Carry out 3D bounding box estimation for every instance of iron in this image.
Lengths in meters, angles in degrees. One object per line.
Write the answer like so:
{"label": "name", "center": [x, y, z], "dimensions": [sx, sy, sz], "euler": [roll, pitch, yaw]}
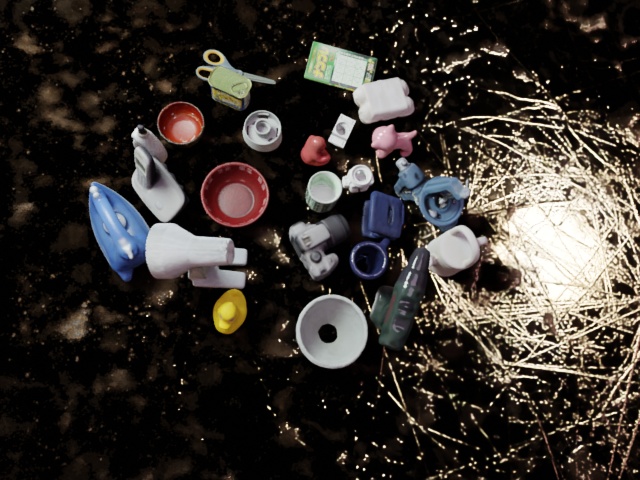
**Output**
{"label": "iron", "center": [-0.465, -0.042, 1.289], "dimensions": [0.119, 0.141, 0.258], "euler": [-32, 83, -13]}

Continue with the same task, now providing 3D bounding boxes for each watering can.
{"label": "watering can", "center": [0.318, 0.028, 1.351], "dimensions": [0.173, 0.194, 0.101], "euler": [-41, 85, -14]}

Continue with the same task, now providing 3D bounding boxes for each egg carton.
{"label": "egg carton", "center": [0.164, -0.359, 1.480], "dimensions": [0.150, 0.069, 0.107], "euler": [-14, 80, -10]}

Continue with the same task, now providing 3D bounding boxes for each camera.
{"label": "camera", "center": [0.013, 0.005, 1.364], "dimensions": [0.137, 0.100, 0.143], "euler": [-28, 83, -12]}

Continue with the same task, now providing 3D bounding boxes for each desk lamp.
{"label": "desk lamp", "center": [-0.264, 0.037, 1.262], "dimensions": [0.203, 0.213, 0.118], "euler": [3, 77, -7]}

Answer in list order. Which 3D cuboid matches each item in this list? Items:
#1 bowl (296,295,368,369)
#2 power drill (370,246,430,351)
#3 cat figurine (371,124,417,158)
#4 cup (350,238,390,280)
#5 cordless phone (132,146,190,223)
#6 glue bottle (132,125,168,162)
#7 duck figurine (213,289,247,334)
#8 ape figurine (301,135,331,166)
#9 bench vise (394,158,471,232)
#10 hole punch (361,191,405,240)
{"label": "bowl", "center": [0.024, 0.214, 1.333], "dimensions": [0.167, 0.074, 0.167], "euler": [2, 77, -7]}
{"label": "power drill", "center": [0.179, 0.138, 1.301], "dimensions": [0.075, 0.208, 0.230], "euler": [18, 76, -3]}
{"label": "cat figurine", "center": [0.181, -0.254, 1.434], "dimensions": [0.128, 0.117, 0.067], "euler": [-8, 79, -9]}
{"label": "cup", "center": [0.118, 0.046, 1.372], "dimensions": [0.091, 0.095, 0.118], "euler": [42, 76, 3]}
{"label": "cordless phone", "center": [-0.370, -0.129, 1.299], "dimensions": [0.094, 0.185, 0.147], "euler": [-41, 85, -14]}
{"label": "glue bottle", "center": [-0.401, -0.229, 1.323], "dimensions": [0.078, 0.173, 0.037], "euler": [27, 76, 0]}
{"label": "duck figurine", "center": [-0.206, 0.161, 1.308], "dimensions": [0.077, 0.086, 0.104], "euler": [18, 76, -3]}
{"label": "ape figurine", "center": [-0.009, -0.227, 1.416], "dimensions": [0.076, 0.092, 0.078], "euler": [-14, 80, -10]}
{"label": "bench vise", "center": [0.263, -0.114, 1.362], "dimensions": [0.207, 0.219, 0.121], "euler": [28, 76, -1]}
{"label": "hole punch", "center": [0.159, -0.060, 1.402], "dimensions": [0.101, 0.091, 0.109], "euler": [7, 77, -6]}
